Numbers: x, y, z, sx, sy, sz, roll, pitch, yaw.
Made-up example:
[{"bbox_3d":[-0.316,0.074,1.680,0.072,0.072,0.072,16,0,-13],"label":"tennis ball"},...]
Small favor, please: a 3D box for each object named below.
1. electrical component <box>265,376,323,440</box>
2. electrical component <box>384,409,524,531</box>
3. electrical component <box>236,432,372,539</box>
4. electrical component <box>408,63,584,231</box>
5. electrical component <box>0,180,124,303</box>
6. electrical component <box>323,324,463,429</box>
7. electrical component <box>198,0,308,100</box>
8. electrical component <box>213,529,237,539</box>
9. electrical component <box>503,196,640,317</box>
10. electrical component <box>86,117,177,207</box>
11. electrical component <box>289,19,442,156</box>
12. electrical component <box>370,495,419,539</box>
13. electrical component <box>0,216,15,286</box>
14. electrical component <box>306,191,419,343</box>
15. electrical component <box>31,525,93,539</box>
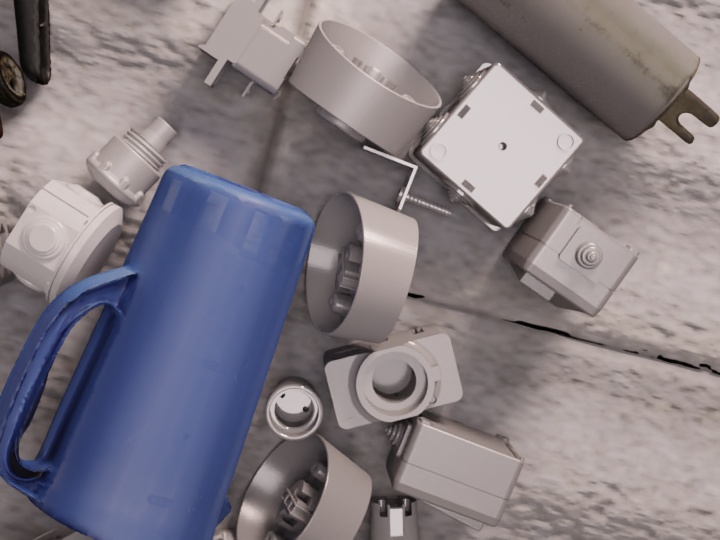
[{"bbox_3d":[-0.047,0.097,0.767,0.040,0.046,0.040,0,95,-4],"label":"electrical component"},{"bbox_3d":[0.059,0.139,0.770,0.096,0.061,0.061,21,94,-5],"label":"electrical component"},{"bbox_3d":[-0.039,0.167,0.751,0.064,0.099,0.099,34,93,-12],"label":"electrical component"},{"bbox_3d":[0.096,-0.086,0.757,0.100,0.048,0.099,40,92,-6],"label":"electrical component"},{"bbox_3d":[-0.200,-0.019,0.730,0.051,0.080,0.080,32,93,-1],"label":"electrical component"},{"bbox_3d":[0.023,0.075,0.764,0.089,0.055,0.050,-14,96,-2],"label":"electrical component"},{"bbox_3d":[-0.072,-0.154,0.743,0.064,0.042,0.081,32,94,-9],"label":"electrical component"},{"bbox_3d":[-0.099,0.225,0.779,0.040,0.040,0.078,-9,96,-3],"label":"electrical component"},{"bbox_3d":[0.143,-0.007,0.743,0.062,0.096,0.061,34,95,-7],"label":"electrical component"},{"bbox_3d":[-0.154,-0.078,0.744,0.048,0.048,0.062,43,85,-6],"label":"electrical component"},{"bbox_3d":[0.003,-0.123,0.725,0.099,0.099,0.064,34,99,-6],"label":"electrical component"},{"bbox_3d":[0.025,0.191,0.785,0.040,0.040,0.046,-1,89,-4],"label":"electrical component"},{"bbox_3d":[-0.285,-0.008,0.732,0.077,0.065,0.047,-7,96,-2],"label":"electrical component"},{"bbox_3d":[0.000,0.000,0.737,0.064,0.099,0.099,16,94,-11],"label":"electrical component"},{"bbox_3d":[-0.216,0.206,0.741,0.099,0.099,0.064,-20,103,-2],"label":"electrical component"}]
